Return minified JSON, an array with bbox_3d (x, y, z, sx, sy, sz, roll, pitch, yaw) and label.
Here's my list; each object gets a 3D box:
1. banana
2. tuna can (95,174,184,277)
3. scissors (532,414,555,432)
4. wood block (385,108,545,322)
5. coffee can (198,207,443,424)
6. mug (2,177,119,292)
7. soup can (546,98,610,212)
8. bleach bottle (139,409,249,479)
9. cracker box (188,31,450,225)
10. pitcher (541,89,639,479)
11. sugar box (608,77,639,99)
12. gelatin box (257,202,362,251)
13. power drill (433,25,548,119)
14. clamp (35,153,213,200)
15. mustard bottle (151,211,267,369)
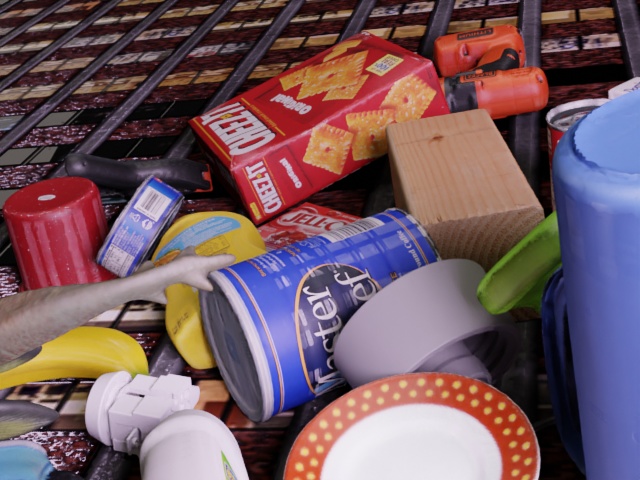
[{"bbox_3d":[-0.207,0.092,0.762,0.198,0.037,0.069,-6,23,7],"label":"banana"},{"bbox_3d":[-0.145,-0.009,0.867,0.033,0.086,0.086,32,30,-4],"label":"tuna can"},{"bbox_3d":[0.183,0.088,0.649,0.202,0.016,0.096,-25,-8,10],"label":"scissors"},{"bbox_3d":[0.109,-0.022,0.827,0.091,0.090,0.206,-9,26,2],"label":"wood block"},{"bbox_3d":[0.004,0.048,0.705,0.140,0.103,0.103,-19,27,-20],"label":"coffee can"},{"bbox_3d":[-0.224,-0.007,0.920,0.093,0.081,0.117,-14,26,-9],"label":"mug"},{"bbox_3d":[0.214,-0.052,0.836,0.068,0.102,0.068,-8,26,3],"label":"soup can"},{"bbox_3d":[-0.053,0.161,0.519,0.068,0.102,0.251,-19,20,-2],"label":"bleach bottle"},{"bbox_3d":[-0.006,-0.118,1.038,0.213,0.072,0.164,-28,29,-9],"label":"cracker box"},{"bbox_3d":[0.166,0.055,0.471,0.149,0.243,0.145,-7,29,18],"label":"pitcher"},{"bbox_3d":[0.312,-0.069,0.849,0.048,0.093,0.176,-26,30,-32],"label":"sugar box"},{"bbox_3d":[-0.006,0.001,0.887,0.073,0.030,0.089,-29,32,-35],"label":"gelatin box"},{"bbox_3d":[0.155,-0.175,1.167,0.184,0.057,0.187,-5,28,14],"label":"power drill"},{"bbox_3d":[-0.189,-0.055,1.020,0.171,0.039,0.120,2,-7,-40],"label":"clamp"},{"bbox_3d":[-0.085,0.024,0.831,0.096,0.058,0.192,-34,28,-3],"label":"mustard bottle"}]
